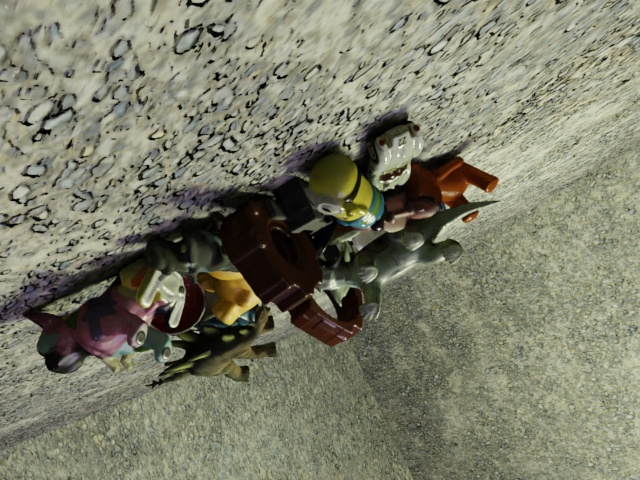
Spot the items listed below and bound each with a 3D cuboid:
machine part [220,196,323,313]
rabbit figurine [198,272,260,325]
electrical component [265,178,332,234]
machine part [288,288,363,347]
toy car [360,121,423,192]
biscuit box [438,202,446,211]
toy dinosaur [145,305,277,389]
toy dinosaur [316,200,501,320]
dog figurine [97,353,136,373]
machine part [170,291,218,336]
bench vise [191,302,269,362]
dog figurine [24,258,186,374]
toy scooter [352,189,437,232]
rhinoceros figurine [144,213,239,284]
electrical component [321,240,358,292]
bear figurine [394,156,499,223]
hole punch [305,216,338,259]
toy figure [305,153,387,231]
[{"bbox_3d":[-0.065,0.016,0.786,0.056,0.179,0.179,-33,166,20],"label":"machine part"},{"bbox_3d":[-0.146,0.058,0.953,0.162,0.122,0.173,-19,149,0],"label":"rabbit figurine"},{"bbox_3d":[-0.034,-0.052,0.805,0.048,0.075,0.119,-29,164,18],"label":"electrical component"},{"bbox_3d":[0.007,0.146,1.322,0.201,0.201,0.087,33,126,-23],"label":"machine part"},{"bbox_3d":[0.109,-0.122,0.831,0.073,0.056,0.201,-24,168,-7],"label":"toy car"},{"bbox_3d":[0.195,-0.049,1.219,0.063,0.059,0.203,-15,175,-36],"label":"biscuit box"},{"bbox_3d":[-0.238,0.245,1.153,0.198,0.105,0.471,10,143,-32],"label":"toy dinosaur"},{"bbox_3d":[0.143,0.022,1.043,0.405,0.131,0.192,-28,-159,3],"label":"toy dinosaur"},{"bbox_3d":[-0.330,0.138,0.997,0.190,0.121,0.172,-39,172,-5],"label":"dog figurine"},{"bbox_3d":[-0.252,0.133,1.130,0.243,0.079,0.079,-27,168,7],"label":"machine part"},{"bbox_3d":[-0.202,0.195,1.290,0.224,0.129,0.240,-17,146,13],"label":"bench vise"},{"bbox_3d":[-0.336,0.113,0.830,0.219,0.191,0.108,1,155,17],"label":"dog figurine"},{"bbox_3d":[0.106,-0.050,0.949,0.184,0.075,0.135,0,-166,28],"label":"toy scooter"},{"bbox_3d":[-0.169,0.016,0.807,0.112,0.073,0.190,-34,158,35],"label":"rhinoceros figurine"},{"bbox_3d":[0.040,0.049,1.273,0.134,0.115,0.058,-17,167,-28],"label":"electrical component"},{"bbox_3d":[0.234,-0.096,1.042,0.196,0.132,0.120,-19,143,-47],"label":"bear figurine"},{"bbox_3d":[-0.021,-0.029,0.930,0.116,0.092,0.142,-59,-177,-31],"label":"hole punch"},{"bbox_3d":[0.044,-0.068,0.812,0.082,0.089,0.180,-1,169,32],"label":"toy figure"}]
